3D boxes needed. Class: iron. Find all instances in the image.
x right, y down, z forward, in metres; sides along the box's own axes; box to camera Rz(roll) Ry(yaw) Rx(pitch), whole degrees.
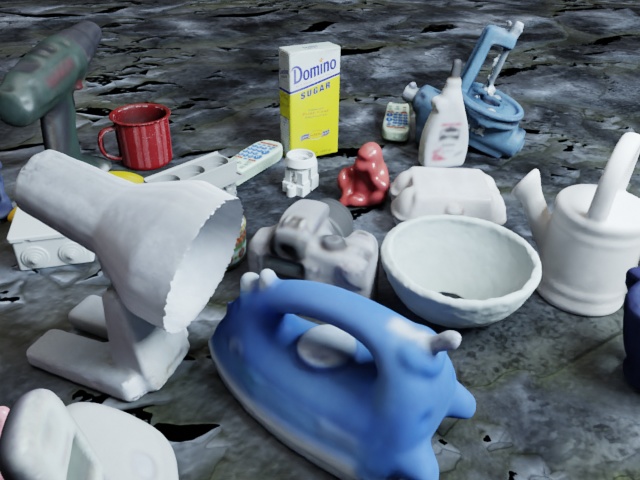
[{"bbox_3d":[-0.001,0.089,0.481,0.257,0.141,0.119,20,37,25],"label":"iron"}]

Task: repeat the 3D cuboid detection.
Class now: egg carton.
[{"bbox_3d":[0.168,-0.049,0.767,0.150,0.069,0.107,2,33,1],"label":"egg carton"}]

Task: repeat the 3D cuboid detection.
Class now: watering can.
[{"bbox_3d":[0.295,-0.024,0.620,0.172,0.194,0.101,10,34,13],"label":"watering can"}]

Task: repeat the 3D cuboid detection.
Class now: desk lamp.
[{"bbox_3d":[-0.168,0.033,0.493,0.202,0.214,0.118,12,35,16],"label":"desk lamp"}]

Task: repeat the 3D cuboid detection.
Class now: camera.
[{"bbox_3d":[0.006,0.002,0.652,0.143,0.101,0.137,13,35,17],"label":"camera"}]

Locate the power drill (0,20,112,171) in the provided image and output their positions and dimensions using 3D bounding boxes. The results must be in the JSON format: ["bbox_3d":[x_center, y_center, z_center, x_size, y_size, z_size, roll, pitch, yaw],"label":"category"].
[{"bbox_3d":[-0.367,-0.187,0.825,0.075,0.208,0.229,6,33,7],"label":"power drill"}]

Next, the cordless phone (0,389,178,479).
[{"bbox_3d":[-0.142,0.140,0.356,0.094,0.185,0.147,-8,34,-14],"label":"cordless phone"}]

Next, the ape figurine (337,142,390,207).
[{"bbox_3d":[0.067,-0.095,0.811,0.076,0.092,0.077,-26,42,-36],"label":"ape figurine"}]

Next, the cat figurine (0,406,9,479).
[{"bbox_3d":[-0.255,0.164,0.377,0.067,0.118,0.128,22,38,28],"label":"cat figurine"}]

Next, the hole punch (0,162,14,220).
[{"bbox_3d":[-0.475,-0.070,0.749,0.109,0.091,0.100,-25,41,-34],"label":"hole punch"}]

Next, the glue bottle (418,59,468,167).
[{"bbox_3d":[0.202,-0.198,0.901,0.078,0.173,0.037,-8,34,-15],"label":"glue bottle"}]

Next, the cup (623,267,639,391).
[{"bbox_3d":[0.316,0.089,0.538,0.092,0.095,0.117,-4,34,-9],"label":"cup"}]

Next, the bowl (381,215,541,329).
[{"bbox_3d":[0.146,0.043,0.620,0.167,0.075,0.167,1,33,-1],"label":"bowl"}]

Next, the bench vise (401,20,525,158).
[{"bbox_3d":[0.242,-0.245,0.933,0.207,0.220,0.121,3,33,2],"label":"bench vise"}]
